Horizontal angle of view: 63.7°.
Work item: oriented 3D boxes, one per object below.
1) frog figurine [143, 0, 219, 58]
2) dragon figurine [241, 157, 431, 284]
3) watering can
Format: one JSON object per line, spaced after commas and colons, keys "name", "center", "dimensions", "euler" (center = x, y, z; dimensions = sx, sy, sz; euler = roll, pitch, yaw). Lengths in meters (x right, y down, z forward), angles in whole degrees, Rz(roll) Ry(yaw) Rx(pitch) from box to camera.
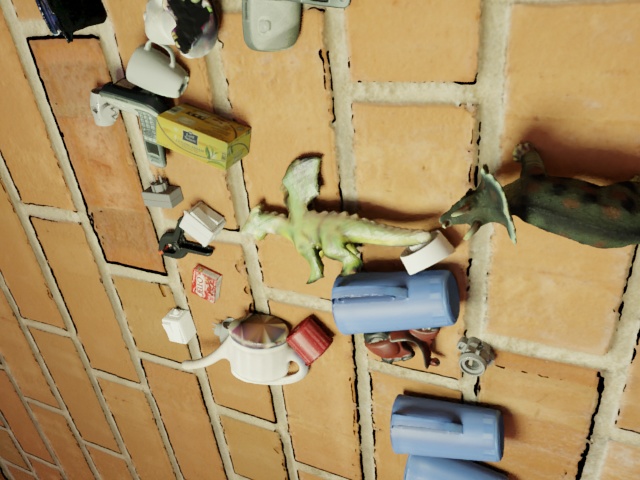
{"name": "frog figurine", "center": [-0.261, -0.408, 0.967], "dimensions": [0.135, 0.124, 0.160], "euler": [58, 164, -25]}
{"name": "dragon figurine", "center": [0.003, -0.052, 1.041], "dimensions": [0.406, 0.124, 0.241], "euler": [-19, 101, 34]}
{"name": "watering can", "center": [-0.199, 0.292, 1.336], "dimensions": [0.348, 0.106, 0.219], "euler": [6, 125, 3]}
